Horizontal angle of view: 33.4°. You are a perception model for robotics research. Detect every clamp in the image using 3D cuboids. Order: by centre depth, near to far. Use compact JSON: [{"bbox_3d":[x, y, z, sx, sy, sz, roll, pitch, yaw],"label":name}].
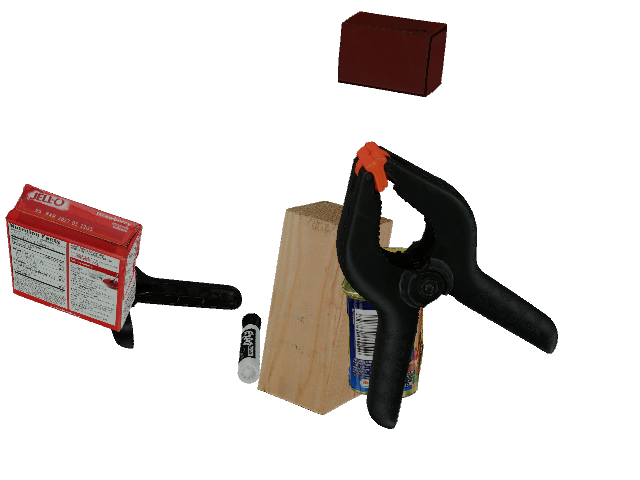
[{"bbox_3d":[0.051,0.029,0.604,0.120,0.171,0.039,-36,23,-2],"label":"clamp"},{"bbox_3d":[-0.210,0.056,1.107,0.210,0.036,0.164,15,20,28],"label":"clamp"}]

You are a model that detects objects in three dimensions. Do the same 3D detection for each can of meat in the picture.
[{"bbox_3d":[0.050,0.061,0.806,0.057,0.084,0.102,2,19,10],"label":"can of meat"}]

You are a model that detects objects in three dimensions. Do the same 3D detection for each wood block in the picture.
[{"bbox_3d":[0.004,0.070,1.166,0.090,0.206,0.090,17,17,27],"label":"wood block"}]

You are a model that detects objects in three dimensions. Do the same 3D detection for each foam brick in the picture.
[{"bbox_3d":[0.059,-0.153,0.875,0.078,0.051,0.053,13,25,18],"label":"foam brick"}]

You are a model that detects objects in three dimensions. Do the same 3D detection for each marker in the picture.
[{"bbox_3d":[-0.064,0.096,0.974,0.020,0.020,0.121,0,18,-2],"label":"marker"}]

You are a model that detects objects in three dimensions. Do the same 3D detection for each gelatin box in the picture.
[{"bbox_3d":[-0.148,0.011,0.645,0.073,0.030,0.089,19,-36,1],"label":"gelatin box"}]
